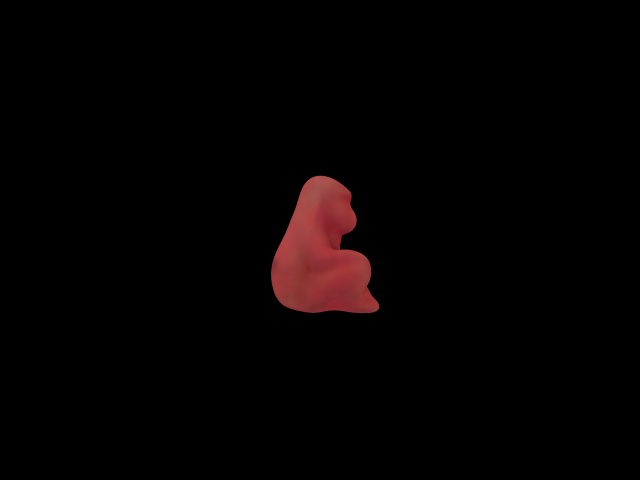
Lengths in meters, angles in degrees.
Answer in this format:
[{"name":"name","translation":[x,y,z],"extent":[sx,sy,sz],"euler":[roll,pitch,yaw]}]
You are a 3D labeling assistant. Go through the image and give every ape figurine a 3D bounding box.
[{"name":"ape figurine","translation":[0.004,0.001,0.400],"extent":[0.076,0.092,0.078],"euler":[0,11,3]}]
